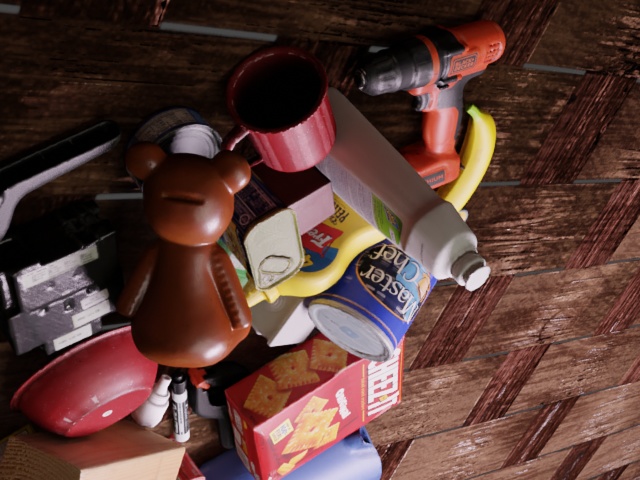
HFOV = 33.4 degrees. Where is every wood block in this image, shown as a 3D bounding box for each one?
[{"bbox_3d":[-0.234,0.248,1.091,0.205,0.090,0.091,13,95,-69],"label":"wood block"}]

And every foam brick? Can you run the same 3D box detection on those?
[{"bbox_3d":[-0.029,-0.051,1.048,0.051,0.078,0.053,-33,145,-16],"label":"foam brick"}]

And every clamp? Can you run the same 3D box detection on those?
[{"bbox_3d":[-0.097,0.182,1.272,0.120,0.039,0.171,-43,147,-8],"label":"clamp"},{"bbox_3d":[-0.263,-0.042,0.856,0.164,0.036,0.210,15,118,-52],"label":"clamp"}]

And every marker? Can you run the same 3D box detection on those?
[{"bbox_3d":[-0.162,0.192,1.235,0.020,0.020,0.121,-24,142,-25],"label":"marker"}]

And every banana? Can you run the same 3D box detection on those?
[{"bbox_3d":[0.160,-0.079,1.250,0.069,0.037,0.198,3,127,-25],"label":"banana"}]

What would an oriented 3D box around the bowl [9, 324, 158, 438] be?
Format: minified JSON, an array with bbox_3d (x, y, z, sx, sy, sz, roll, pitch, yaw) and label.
[{"bbox_3d":[-0.219,0.147,1.049,0.162,0.055,0.162,-30,164,-10],"label":"bowl"}]

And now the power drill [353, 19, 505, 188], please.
[{"bbox_3d":[0.102,-0.131,1.109,0.184,0.057,0.188,-20,140,-29],"label":"power drill"}]

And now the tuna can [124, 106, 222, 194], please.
[{"bbox_3d":[-0.131,-0.076,0.955,0.086,0.034,0.086,-27,143,-22],"label":"tuna can"}]

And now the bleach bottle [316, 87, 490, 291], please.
[{"bbox_3d":[0.068,-0.039,1.003,0.068,0.251,0.102,-35,146,-11],"label":"bleach bottle"}]

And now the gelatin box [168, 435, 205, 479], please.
[{"bbox_3d":[-0.174,0.290,1.282,0.030,0.073,0.089,-16,137,-36],"label":"gelatin box"}]

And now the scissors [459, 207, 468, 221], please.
[{"bbox_3d":[0.112,0.008,1.312,0.201,0.016,0.096,-13,135,-36],"label":"scissors"}]

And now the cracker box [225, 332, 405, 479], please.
[{"bbox_3d":[-0.001,0.188,1.274,0.213,0.072,0.164,-29,147,-19],"label":"cracker box"}]

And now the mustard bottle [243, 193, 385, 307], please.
[{"bbox_3d":[-0.007,0.001,1.096,0.191,0.096,0.058,-41,156,-12],"label":"mustard bottle"}]

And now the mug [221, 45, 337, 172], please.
[{"bbox_3d":[-0.039,-0.106,0.964,0.117,0.093,0.081,-43,152,-10],"label":"mug"}]

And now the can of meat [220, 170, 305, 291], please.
[{"bbox_3d":[-0.065,-0.014,1.022,0.057,0.084,0.102,-32,145,-16],"label":"can of meat"}]

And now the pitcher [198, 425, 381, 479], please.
[{"bbox_3d":[-0.055,0.305,1.386,0.242,0.145,0.149,-23,130,-21],"label":"pitcher"}]

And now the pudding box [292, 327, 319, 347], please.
[{"bbox_3d":[0.025,0.122,1.329,0.090,0.039,0.113,-43,148,5],"label":"pudding box"}]

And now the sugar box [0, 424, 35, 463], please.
[{"bbox_3d":[-0.358,0.269,1.098,0.176,0.048,0.093,-27,143,-17],"label":"sugar box"}]

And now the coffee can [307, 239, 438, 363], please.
[{"bbox_3d":[0.066,0.045,1.143,0.140,0.103,0.103,-56,152,-23],"label":"coffee can"}]
